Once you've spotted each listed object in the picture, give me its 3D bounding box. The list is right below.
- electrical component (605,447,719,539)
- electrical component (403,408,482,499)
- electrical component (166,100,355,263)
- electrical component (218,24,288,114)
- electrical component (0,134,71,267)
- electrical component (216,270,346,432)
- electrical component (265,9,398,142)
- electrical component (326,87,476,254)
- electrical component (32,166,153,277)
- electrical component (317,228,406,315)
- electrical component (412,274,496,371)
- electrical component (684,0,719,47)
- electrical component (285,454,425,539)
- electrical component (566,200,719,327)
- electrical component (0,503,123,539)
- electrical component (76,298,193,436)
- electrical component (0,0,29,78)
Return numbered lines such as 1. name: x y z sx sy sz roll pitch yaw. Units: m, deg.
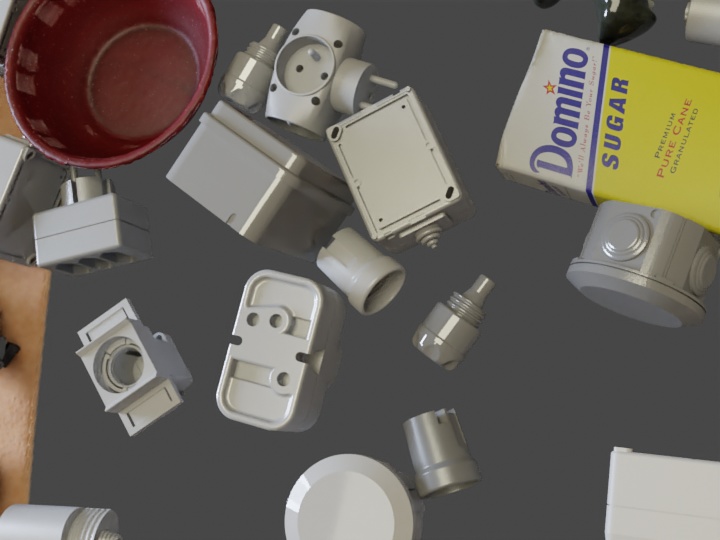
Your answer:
1. electrical component: 0.187 0.134 0.595 0.096 0.062 0.061 4 82 18
2. electrical component: 0.049 0.112 0.655 0.040 0.040 0.046 -21 70 13
3. electrical component: -0.057 -0.054 0.678 0.078 0.113 0.057 36 96 20
4. electrical component: -0.070 -0.140 0.739 0.035 0.035 0.061 30 88 20
5. electrical component: -0.256 -0.059 0.768 0.061 0.062 0.096 21 87 20
6. electrical component: -0.047 0.053 0.685 0.054 0.059 0.095 13 85 19
7. electrical component: -0.014 -0.124 0.712 0.079 0.044 0.077 20 87 20
8. electrical component: 0.030 -0.054 0.678 0.062 0.061 0.096 -26 74 12
9. electrical component: -0.189 -0.041 0.752 0.066 0.047 0.076 -13 77 15
10. electrical component: 0.000 0.000 0.690 0.046 0.040 0.040 42 95 25
11. electrical component: 0.062 0.030 0.668 0.035 0.035 0.061 37 90 20
12. electrical component: 0.228 -0.150 0.643 0.065 0.044 0.044 15 85 24
13. electrical component: -0.001 0.153 0.657 0.080 0.051 0.080 -3 80 17
14. electrical component: 0.164 -0.002 0.618 0.080 0.080 0.051 20 81 20
15. electrical component: -0.197 0.180 0.719 0.081 0.043 0.043 -1 80 17
16. electrical component: -0.146 0.065 0.712 0.042 0.064 0.081 -34 73 8
17. electrical component: -0.260 -0.194 0.793 0.061 0.062 0.096 16 86 19
